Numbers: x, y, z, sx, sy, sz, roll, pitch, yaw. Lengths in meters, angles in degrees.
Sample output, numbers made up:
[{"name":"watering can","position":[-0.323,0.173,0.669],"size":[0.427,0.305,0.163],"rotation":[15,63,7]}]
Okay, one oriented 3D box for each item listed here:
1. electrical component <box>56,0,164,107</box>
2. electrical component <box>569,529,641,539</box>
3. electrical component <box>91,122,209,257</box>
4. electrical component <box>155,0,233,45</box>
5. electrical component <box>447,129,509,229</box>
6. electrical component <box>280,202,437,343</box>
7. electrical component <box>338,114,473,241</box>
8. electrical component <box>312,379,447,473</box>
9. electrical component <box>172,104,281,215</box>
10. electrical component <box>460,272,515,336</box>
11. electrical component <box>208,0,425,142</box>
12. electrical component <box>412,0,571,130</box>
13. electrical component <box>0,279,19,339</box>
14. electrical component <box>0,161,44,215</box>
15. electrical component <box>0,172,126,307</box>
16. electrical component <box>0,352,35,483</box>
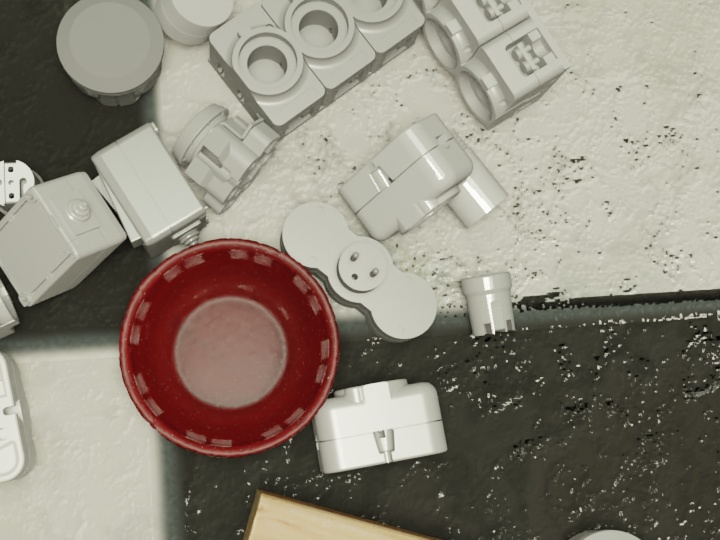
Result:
[{"name":"electrical component","position":[-0.193,-0.170,0.839],"size":[0.080,0.051,0.080],"rotation":[1,81,-7]},{"name":"electrical component","position":[0.187,0.239,0.826],"size":[0.080,0.051,0.080],"rotation":[1,81,-7]},{"name":"electrical component","position":[-0.159,-0.052,0.820],"size":[0.061,0.061,0.096],"rotation":[-32,87,-11]},{"name":"electrical component","position":[-0.113,-0.250,0.837],"size":[0.052,0.074,0.138],"rotation":[20,69,-23]},{"name":"electrical component","position":[0.078,-0.078,0.865],"size":[0.043,0.043,0.081],"rotation":[-38,88,-11]},{"name":"electrical component","position":[0.000,0.000,0.827],"size":[0.138,0.073,0.052],"rotation":[39,78,0]},{"name":"electrical component","position":[0.038,-0.067,0.831],"size":[0.059,0.095,0.054],"rotation":[53,39,3]},{"name":"electrical component","position":[0.013,0.117,0.820],"size":[0.095,0.053,0.059],"rotation":[-9,82,-9]},{"name":"electrical component","position":[-0.107,-0.091,0.832],"size":[0.057,0.058,0.078],"rotation":[40,117,2]},{"name":"electrical component","position":[0.103,0.027,0.854],"size":[0.040,0.040,0.046],"rotation":[-9,89,-9]},{"name":"electrical component","position":[-0.035,-0.184,0.857],"size":[0.150,0.061,0.089],"rotation":[-37,88,-11]},{"name":"electrical component","position":[0.090,-0.196,0.861],"size":[0.062,0.089,0.150],"rotation":[-32,87,-11]},{"name":"electrical component","position":[-0.285,0.027,0.776],"size":[0.056,0.089,0.050],"rotation":[-26,85,-11]},{"name":"electrical component","position":[-0.261,-0.061,0.816],"size":[0.040,0.046,0.040],"rotation":[1,81,-7]},{"name":"electrical component","position":[-0.218,-0.027,0.790],"size":[0.061,0.096,0.061],"rotation":[56,38,3]},{"name":"electrical component","position":[-0.272,0.108,0.781],"size":[0.054,0.059,0.095],"rotation":[-12,83,-9]}]
